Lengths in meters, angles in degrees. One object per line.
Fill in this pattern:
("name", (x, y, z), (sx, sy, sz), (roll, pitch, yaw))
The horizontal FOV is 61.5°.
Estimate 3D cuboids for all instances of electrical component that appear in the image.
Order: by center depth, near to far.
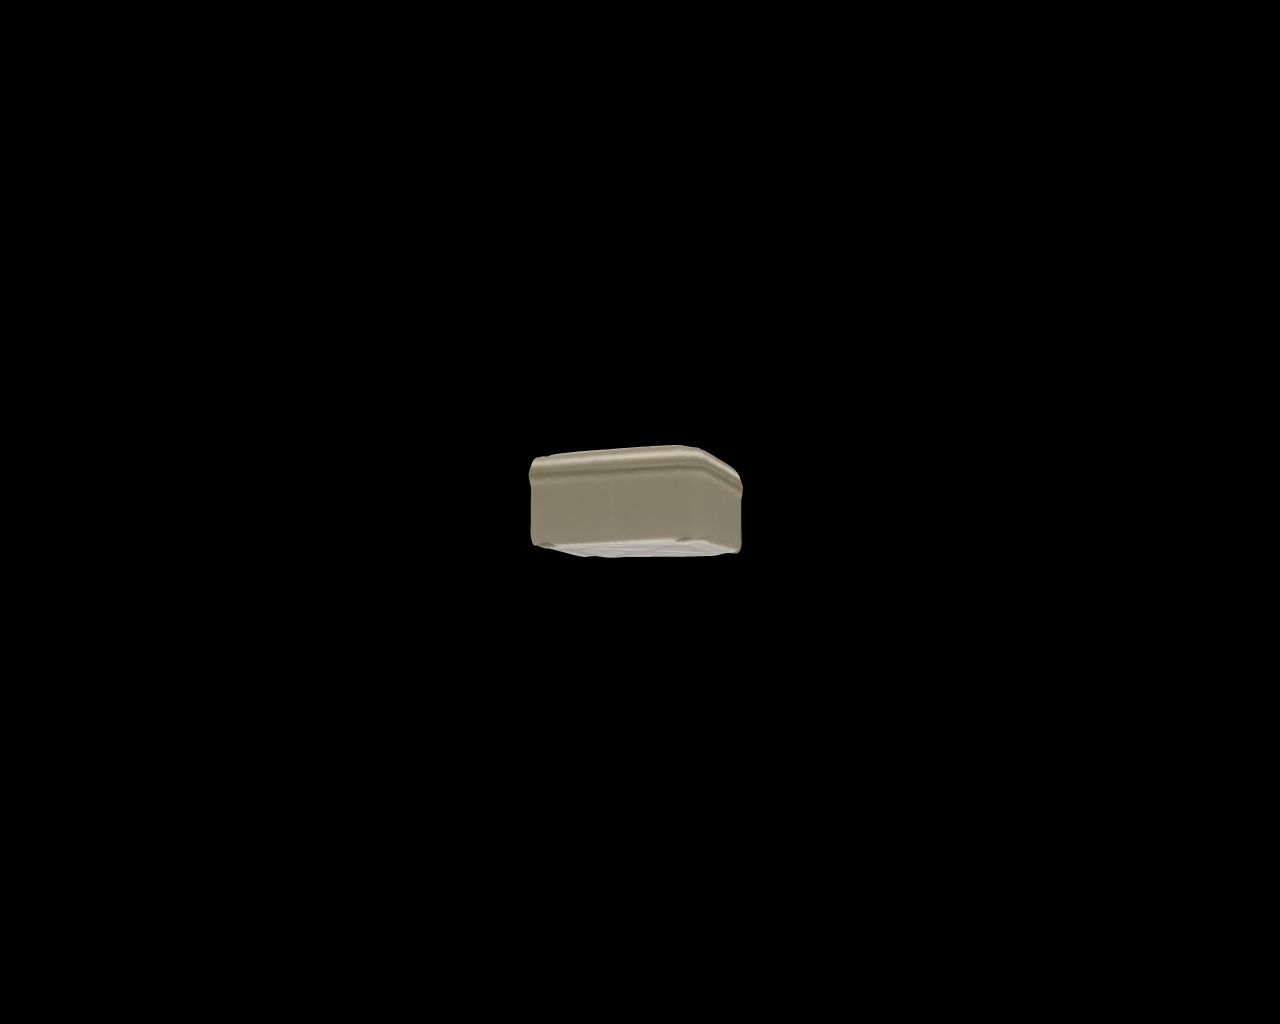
("electrical component", (0.001, -0.003, 0.650), (0.109, 0.056, 0.108), (-2, -7, 18))
